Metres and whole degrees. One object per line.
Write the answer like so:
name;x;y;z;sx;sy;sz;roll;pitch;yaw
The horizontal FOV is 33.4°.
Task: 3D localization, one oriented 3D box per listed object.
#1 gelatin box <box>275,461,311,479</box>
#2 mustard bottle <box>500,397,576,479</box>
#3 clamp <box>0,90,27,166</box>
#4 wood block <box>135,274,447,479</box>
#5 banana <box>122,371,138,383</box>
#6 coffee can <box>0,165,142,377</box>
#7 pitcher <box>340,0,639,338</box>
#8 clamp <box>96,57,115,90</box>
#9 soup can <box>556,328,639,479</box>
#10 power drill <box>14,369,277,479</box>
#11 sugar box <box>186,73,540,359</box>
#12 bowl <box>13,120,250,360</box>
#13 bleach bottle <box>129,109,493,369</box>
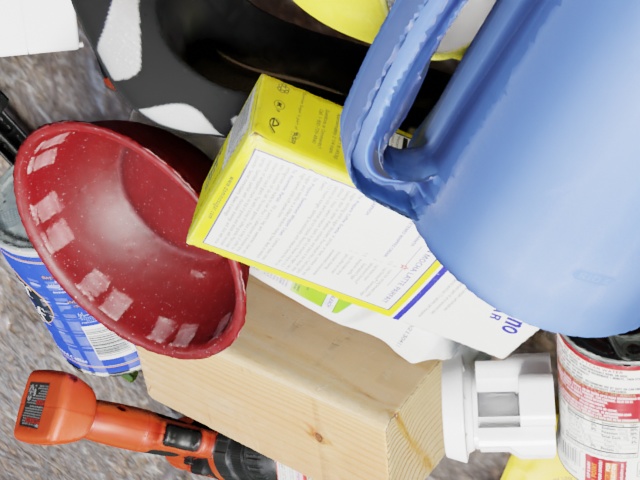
gelatin box;0.001;0.155;0.769;0.030;0.073;0.089;23;138;29
mustard bottle;0.194;0.173;0.602;0.192;0.058;0.096;26;107;23
clamp;-0.268;-0.119;0.770;0.210;0.036;0.164;44;168;10
wood block;-0.017;0.087;0.710;0.206;0.090;0.091;20;135;30
banana;-0.191;0.037;0.877;0.070;0.037;0.198;10;134;15
coffee can;-0.160;0.015;0.751;0.103;0.102;0.140;21;146;29
pitcher;0.119;-0.082;0.381;0.145;0.149;0.243;39;140;13
clamp;-0.095;-0.148;0.609;0.120;0.039;0.171;36;145;21
soup can;0.155;0.074;0.551;0.069;0.068;0.102;19;136;31
power drill;-0.127;0.150;0.824;0.187;0.057;0.185;22;162;-29
sugar box;0.035;-0.006;0.509;0.176;0.048;0.093;19;143;-14
bowl;-0.096;-0.010;0.612;0.162;0.055;0.162;21;135;22
bleach bottle;-0.004;0.001;0.641;0.251;0.068;0.103;36;142;9
